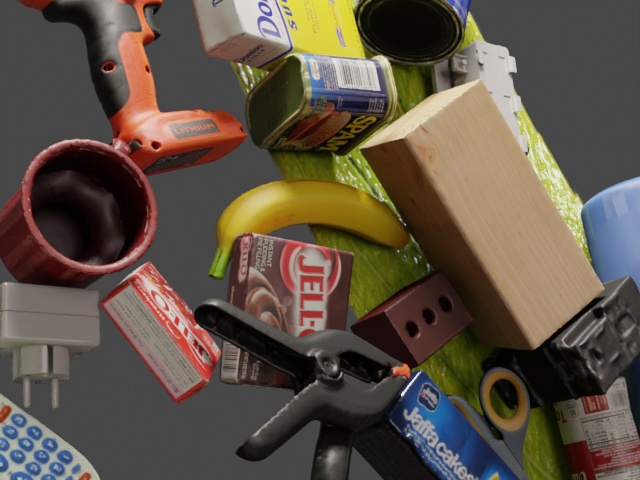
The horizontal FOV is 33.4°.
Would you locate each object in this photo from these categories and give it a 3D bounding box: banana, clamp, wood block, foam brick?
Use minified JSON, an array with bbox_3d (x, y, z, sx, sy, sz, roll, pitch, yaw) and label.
[{"bbox_3d":[-0.009,-0.016,0.863,0.197,0.037,0.069,-9,106,-33],"label":"banana"},{"bbox_3d":[0.002,0.201,0.731,0.036,0.164,0.210,7,55,4],"label":"clamp"},{"bbox_3d":[0.135,-0.018,0.896,0.090,0.090,0.206,-37,102,-19],"label":"wood block"},{"bbox_3d":[-0.005,0.105,0.744,0.171,0.039,0.120,13,51,-30],"label":"clamp"},{"bbox_3d":[0.075,0.069,0.873,0.078,0.051,0.053,-34,92,-38],"label":"foam brick"}]

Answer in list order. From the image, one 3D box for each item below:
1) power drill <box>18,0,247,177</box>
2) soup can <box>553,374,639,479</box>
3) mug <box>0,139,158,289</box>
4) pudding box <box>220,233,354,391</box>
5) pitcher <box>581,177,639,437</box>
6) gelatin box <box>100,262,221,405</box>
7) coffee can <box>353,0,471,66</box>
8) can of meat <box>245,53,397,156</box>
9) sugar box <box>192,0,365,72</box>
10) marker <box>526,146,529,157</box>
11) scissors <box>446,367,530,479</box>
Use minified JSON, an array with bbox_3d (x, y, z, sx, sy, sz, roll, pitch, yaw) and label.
[{"bbox_3d":[-0.127,-0.148,0.820,0.184,0.057,0.188,-19,81,-40],"label":"power drill"},{"bbox_3d":[0.248,0.175,0.938,0.068,0.069,0.102,-2,73,-35],"label":"soup can"},{"bbox_3d":[-0.165,-0.020,0.727,0.093,0.082,0.117,33,57,-20],"label":"mug"},{"bbox_3d":[-0.025,0.057,0.804,0.089,0.039,0.113,11,83,-30],"label":"pudding box"},{"bbox_3d":[0.328,0.062,0.992,0.144,0.149,0.243,-1,70,-35],"label":"pitcher"},{"bbox_3d":[-0.108,0.062,0.740,0.030,0.073,0.089,-37,96,7],"label":"gelatin box"},{"bbox_3d":[0.092,-0.245,0.974,0.102,0.103,0.140,27,59,-23],"label":"coffee can"},{"bbox_3d":[-0.001,-0.109,0.860,0.083,0.102,0.057,0,71,-32],"label":"can of meat"},{"bbox_3d":[-0.032,-0.183,0.867,0.175,0.048,0.093,4,67,-57],"label":"sugar box"},{"bbox_3d":[0.180,-0.043,1.007,0.020,0.020,0.121,29,58,-22],"label":"marker"},{"bbox_3d":[0.176,0.188,0.902,0.201,0.016,0.096,42,79,-13],"label":"scissors"}]
